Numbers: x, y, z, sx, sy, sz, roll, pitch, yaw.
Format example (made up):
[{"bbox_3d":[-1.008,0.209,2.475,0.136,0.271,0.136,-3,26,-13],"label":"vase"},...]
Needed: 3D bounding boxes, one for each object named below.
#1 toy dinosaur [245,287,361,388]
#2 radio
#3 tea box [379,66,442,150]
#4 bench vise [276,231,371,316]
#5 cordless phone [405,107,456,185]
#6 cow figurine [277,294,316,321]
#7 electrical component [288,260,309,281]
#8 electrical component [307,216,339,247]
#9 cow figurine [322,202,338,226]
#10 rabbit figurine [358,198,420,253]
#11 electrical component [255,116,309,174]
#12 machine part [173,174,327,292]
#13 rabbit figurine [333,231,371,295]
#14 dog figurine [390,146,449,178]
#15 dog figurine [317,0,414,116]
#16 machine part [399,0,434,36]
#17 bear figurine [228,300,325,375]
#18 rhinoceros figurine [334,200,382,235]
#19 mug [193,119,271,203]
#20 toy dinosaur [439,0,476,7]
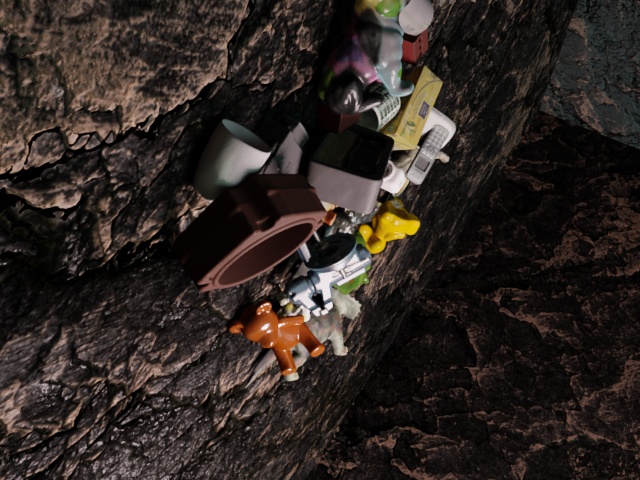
[{"bbox_3d":[-0.030,0.233,1.398,0.405,0.131,0.192,-21,120,-48],"label":"toy dinosaur"},{"bbox_3d":[0.058,-0.140,0.985,0.230,0.131,0.073,-65,173,-56],"label":"radio"},{"bbox_3d":[0.185,-0.284,1.168,0.068,0.098,0.169,29,81,-33],"label":"tea box"},{"bbox_3d":[-0.016,0.033,1.121,0.224,0.129,0.240,-23,118,6],"label":"bench vise"},{"bbox_3d":[0.233,-0.241,1.323,0.184,0.146,0.089,-62,-164,-6],"label":"cordless phone"},{"bbox_3d":[-0.044,0.141,1.291,0.167,0.068,0.098,-41,152,-40],"label":"cow figurine"},{"bbox_3d":[-0.035,0.077,1.251,0.063,0.021,0.094,45,63,-24],"label":"electrical component"},{"bbox_3d":[-0.003,-0.004,1.226,0.075,0.048,0.119,-36,148,-47],"label":"electrical component"},{"bbox_3d":[-0.022,-0.083,1.008,0.195,0.127,0.085,-57,165,-51],"label":"cow figurine"},{"bbox_3d":[0.184,-0.019,1.558,0.162,0.122,0.173,-27,160,-51],"label":"rabbit figurine"},{"bbox_3d":[-0.073,-0.134,0.881,0.134,0.058,0.114,-58,161,-4],"label":"electrical component"},{"bbox_3d":[-0.102,-0.009,0.823,0.201,0.087,0.201,-41,165,26],"label":"machine part"},{"bbox_3d":[0.088,0.051,1.398,0.170,0.121,0.158,-66,149,-52],"label":"rabbit figurine"},{"bbox_3d":[0.234,-0.247,1.412,0.190,0.121,0.172,-24,106,-29],"label":"dog figurine"},{"bbox_3d":[0.066,-0.333,0.872,0.192,0.109,0.219,-20,129,1],"label":"dog figurine"},{"bbox_3d":[0.150,-0.430,0.979,0.243,0.079,0.079,-13,130,-64],"label":"machine part"},{"bbox_3d":[-0.093,0.204,1.145,0.120,0.132,0.195,-36,156,8],"label":"bear figurine"},{"bbox_3d":[0.079,-0.068,1.312,0.112,0.073,0.190,-57,164,21],"label":"rhinoceros figurine"},{"bbox_3d":[-0.128,-0.106,0.771,0.107,0.081,0.109,-51,167,16],"label":"mug"},{"bbox_3d":[0.244,-0.560,0.996,0.198,0.105,0.471,-59,155,5],"label":"toy dinosaur"}]
